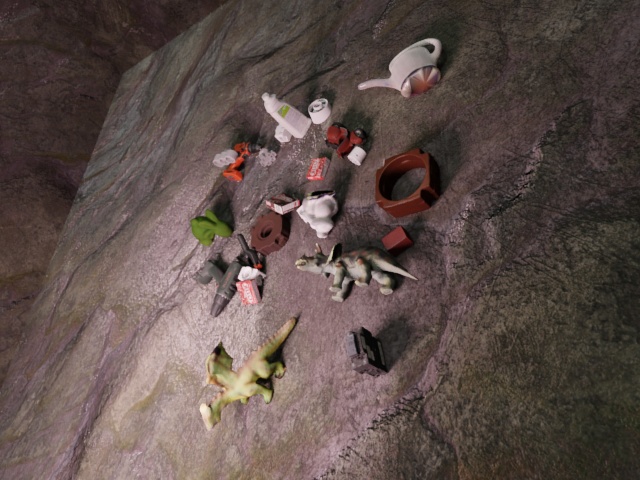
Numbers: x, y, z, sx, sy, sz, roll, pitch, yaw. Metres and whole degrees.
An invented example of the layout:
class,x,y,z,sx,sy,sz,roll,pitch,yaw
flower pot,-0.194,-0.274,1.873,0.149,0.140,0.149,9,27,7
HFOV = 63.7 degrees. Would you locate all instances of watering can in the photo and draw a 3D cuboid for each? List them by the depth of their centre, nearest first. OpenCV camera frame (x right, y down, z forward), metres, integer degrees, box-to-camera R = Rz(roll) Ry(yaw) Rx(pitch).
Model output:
class,x,y,z,sx,sy,sz,roll,pitch,yaw
watering can,0.309,-0.612,1.918,0.344,0.102,0.230,-31,47,20

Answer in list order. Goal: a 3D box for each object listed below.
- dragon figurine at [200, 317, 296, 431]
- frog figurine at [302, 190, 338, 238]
class,x,y,z,sx,sy,sz,roll,pitch,yaw
dragon figurine,-0.243,0.397,1.618,0.122,0.240,0.414,9,71,49
frog figurine,0.006,-0.092,1.829,0.123,0.139,0.157,11,115,48
